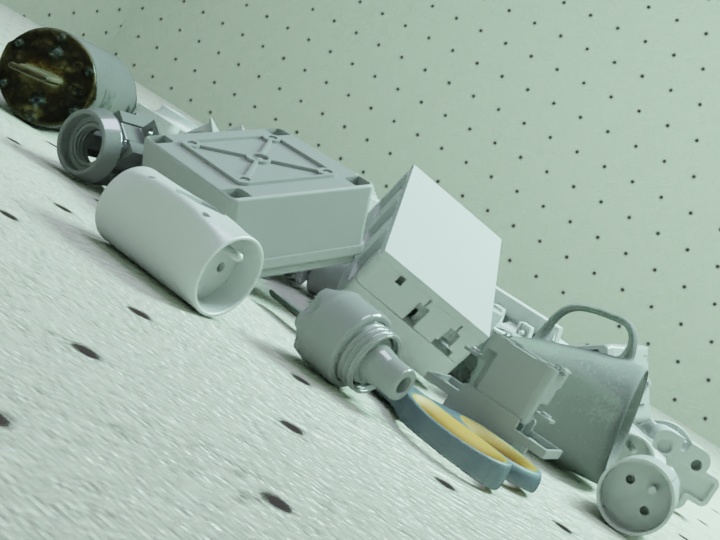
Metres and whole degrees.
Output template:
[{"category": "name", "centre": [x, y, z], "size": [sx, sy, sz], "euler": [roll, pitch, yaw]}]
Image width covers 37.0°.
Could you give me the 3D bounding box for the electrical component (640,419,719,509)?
[{"category": "electrical component", "centre": [0.244, 0.153, 0.866], "size": [0.078, 0.058, 0.057], "euler": [31, 7, 1]}]

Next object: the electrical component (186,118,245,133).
[{"category": "electrical component", "centre": [-0.117, -0.071, 0.803], "size": [0.042, 0.081, 0.063], "euler": [-106, 172, -48]}]

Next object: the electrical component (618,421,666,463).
[{"category": "electrical component", "centre": [0.197, 0.137, 0.788], "size": [0.079, 0.044, 0.077], "euler": [41, 7, -9]}]

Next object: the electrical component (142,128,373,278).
[{"category": "electrical component", "centre": [-0.067, -0.045, 0.674], "size": [0.109, 0.056, 0.109], "euler": [-10, 31, -39]}]

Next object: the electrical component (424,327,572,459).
[{"category": "electrical component", "centre": [0.082, 0.071, 0.608], "size": [0.081, 0.063, 0.042], "euler": [33, 5, 23]}]

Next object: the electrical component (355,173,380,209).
[{"category": "electrical component", "centre": [-0.025, -0.054, 1.115], "size": [0.048, 0.099, 0.100], "euler": [46, 9, 21]}]

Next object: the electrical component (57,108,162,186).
[{"category": "electrical component", "centre": [-0.160, -0.077, 0.693], "size": [0.055, 0.066, 0.048], "euler": [10, 56, -59]}]

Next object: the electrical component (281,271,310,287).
[{"category": "electrical component", "centre": [-0.046, -0.048, 0.798], "size": [0.062, 0.061, 0.096], "euler": [33, -40, 22]}]

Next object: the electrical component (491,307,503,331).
[{"category": "electrical component", "centre": [0.058, 0.034, 0.899], "size": [0.108, 0.060, 0.108], "euler": [31, 4, -2]}]

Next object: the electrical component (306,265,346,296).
[{"category": "electrical component", "centre": [-0.006, 0.013, 0.804], "size": [0.055, 0.045, 0.045], "euler": [34, 4, 21]}]

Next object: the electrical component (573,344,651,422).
[{"category": "electrical component", "centre": [0.188, 0.092, 0.866], "size": [0.061, 0.061, 0.096], "euler": [5, -9, -38]}]

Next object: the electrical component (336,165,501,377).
[{"category": "electrical component", "centre": [0.042, 0.002, 0.749], "size": [0.089, 0.061, 0.150], "euler": [40, 26, -10]}]

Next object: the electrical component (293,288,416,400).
[{"category": "electrical component", "centre": [0.000, 0.039, 0.527], "size": [0.062, 0.043, 0.043], "euler": [37, 6, 33]}]

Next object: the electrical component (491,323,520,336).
[{"category": "electrical component", "centre": [0.133, 0.086, 0.929], "size": [0.083, 0.047, 0.075], "euler": [30, 9, -14]}]

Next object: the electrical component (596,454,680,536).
[{"category": "electrical component", "centre": [0.167, 0.132, 0.640], "size": [0.043, 0.043, 0.081], "euler": [33, 4, 20]}]

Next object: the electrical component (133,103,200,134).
[{"category": "electrical component", "centre": [-0.129, -0.087, 1.001], "size": [0.105, 0.060, 0.186], "euler": [33, 4, 27]}]

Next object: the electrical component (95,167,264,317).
[{"category": "electrical component", "centre": [-0.080, -0.011, 0.539], "size": [0.077, 0.043, 0.079], "euler": [33, 4, 30]}]

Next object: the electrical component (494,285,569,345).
[{"category": "electrical component", "centre": [0.131, 0.065, 1.034], "size": [0.063, 0.078, 0.121], "euler": [0, 23, -37]}]
